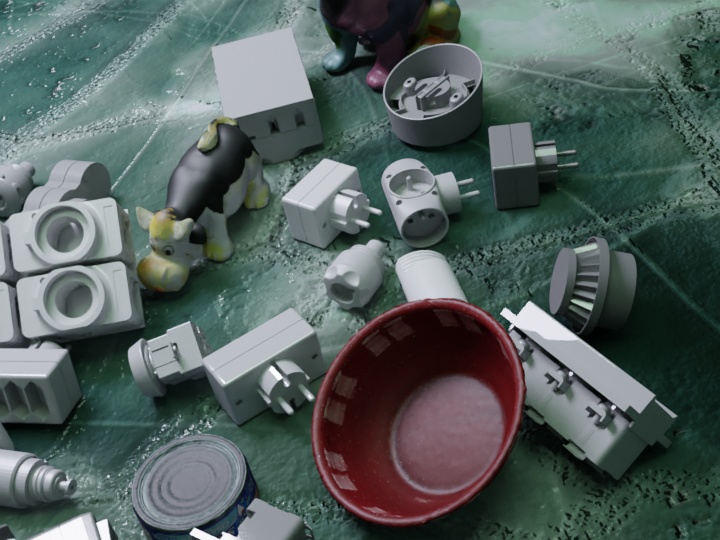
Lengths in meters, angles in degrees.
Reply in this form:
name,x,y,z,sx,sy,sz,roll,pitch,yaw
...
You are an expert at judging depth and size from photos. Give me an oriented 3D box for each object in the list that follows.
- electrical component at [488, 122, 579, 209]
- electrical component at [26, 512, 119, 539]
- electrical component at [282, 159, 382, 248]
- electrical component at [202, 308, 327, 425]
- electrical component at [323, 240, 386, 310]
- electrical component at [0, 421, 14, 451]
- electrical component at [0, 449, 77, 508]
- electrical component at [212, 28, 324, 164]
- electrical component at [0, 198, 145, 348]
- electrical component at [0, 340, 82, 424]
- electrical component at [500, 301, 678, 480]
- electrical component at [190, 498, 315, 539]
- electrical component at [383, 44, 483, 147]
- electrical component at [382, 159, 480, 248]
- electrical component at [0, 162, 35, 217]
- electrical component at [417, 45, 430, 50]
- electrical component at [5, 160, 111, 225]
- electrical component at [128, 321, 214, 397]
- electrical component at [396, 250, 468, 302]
name,x,y,z,sx,sy,sz,roll,pitch,yaw
electrical component,0.156,-0.095,0.960,0.077,0.047,0.065,-6,42,8
electrical component,-0.173,0.213,0.687,0.061,0.061,0.096,-24,42,-12
electrical component,-0.017,-0.055,0.959,0.077,0.047,0.065,20,50,32
electrical component,-0.063,0.083,0.816,0.083,0.047,0.076,-30,44,-19
electrical component,0.000,0.000,0.896,0.043,0.043,0.062,14,46,27
electrical component,-0.316,0.127,0.826,0.095,0.053,0.059,18,49,30
electrical component,-0.244,0.154,0.787,0.078,0.040,0.040,4,44,18
electrical component,-0.096,-0.178,1.106,0.089,0.061,0.150,-15,41,-2
electrical component,-0.285,0.010,0.898,0.186,0.060,0.105,-10,80,-1
electrical component,-0.259,0.082,0.868,0.066,0.047,0.076,0,30,14
electrical component,0.147,0.084,0.743,0.063,0.079,0.121,-51,47,2
electrical component,-0.066,0.188,0.703,0.081,0.042,0.063,16,45,28
electrical component,0.073,-0.168,1.051,0.099,0.064,0.099,-7,41,6
electrical component,0.065,-0.064,0.951,0.079,0.044,0.077,-14,41,-3
electrical component,-0.351,-0.086,1.084,0.048,0.048,0.062,4,37,18
electrical component,0.088,-0.205,1.107,0.078,0.040,0.040,25,53,35
electrical component,-0.272,-0.050,1.015,0.074,0.052,0.138,7,45,21
electrical component,-0.149,0.071,0.847,0.055,0.066,0.048,-21,76,1
electrical component,0.057,0.014,0.866,0.043,0.043,0.081,-16,41,-4
